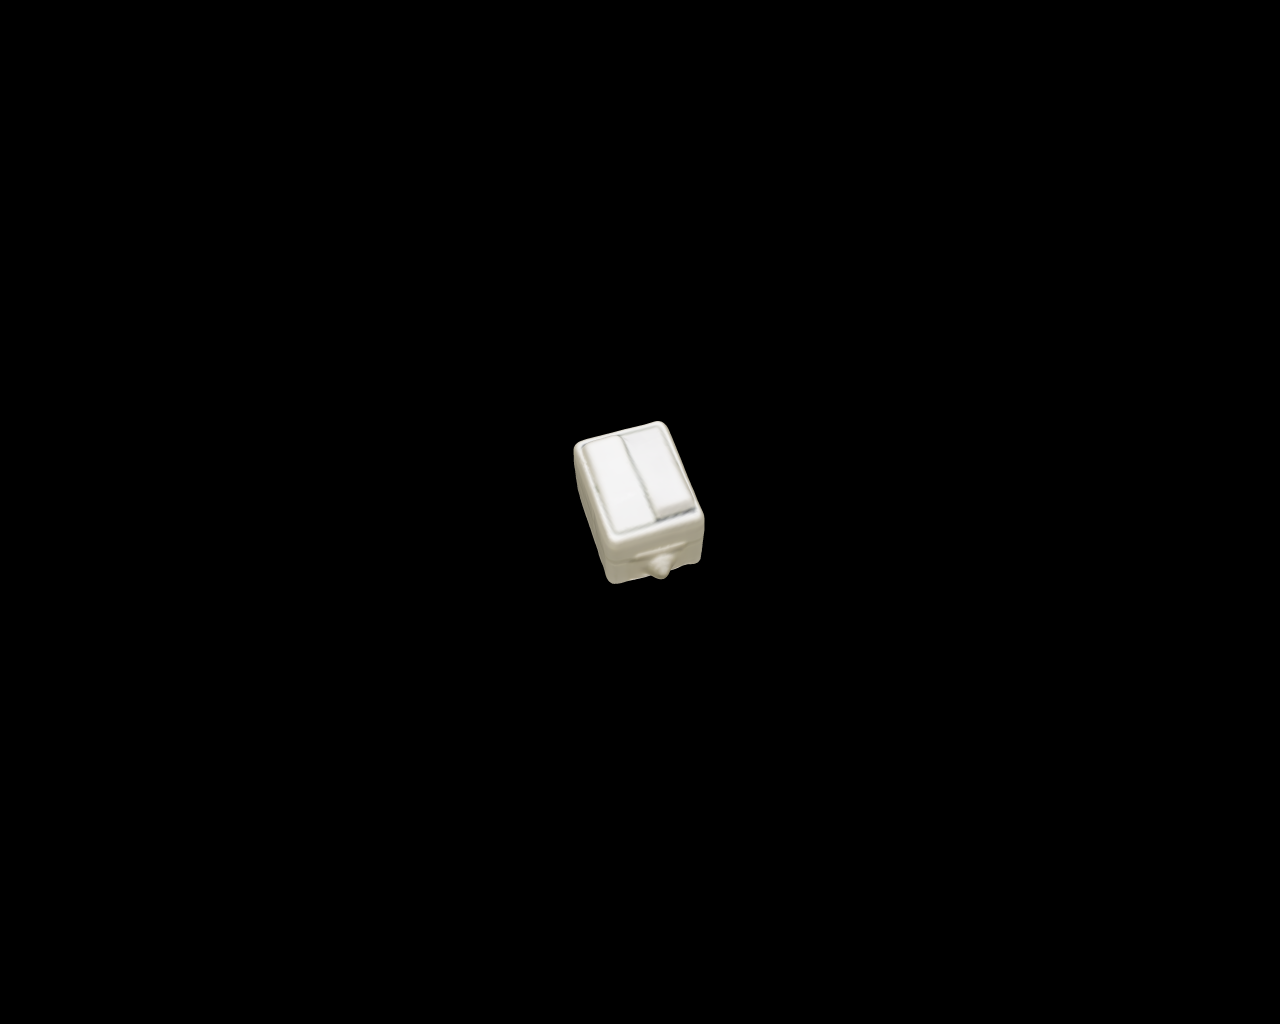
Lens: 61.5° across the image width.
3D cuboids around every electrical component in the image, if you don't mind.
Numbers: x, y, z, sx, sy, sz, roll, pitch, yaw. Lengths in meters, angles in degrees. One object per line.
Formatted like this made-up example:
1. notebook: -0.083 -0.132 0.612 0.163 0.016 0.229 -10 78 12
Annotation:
1. electrical component: 0.001 -0.003 0.650 0.062 0.096 0.061 -15 -32 -9
